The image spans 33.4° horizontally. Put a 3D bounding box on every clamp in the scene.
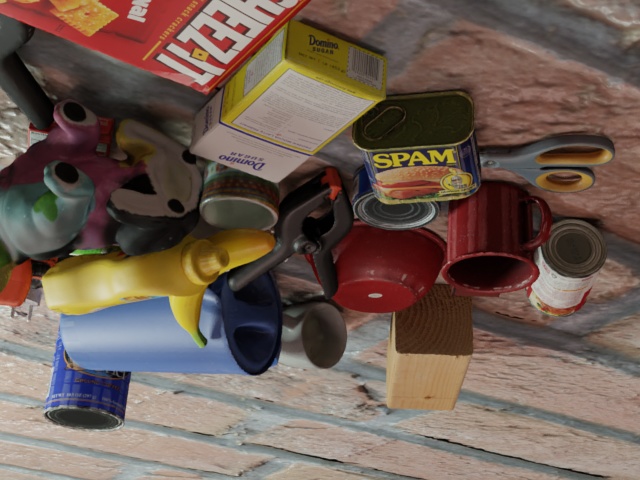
[{"bbox_3d":[-0.265,-0.156,0.832,0.164,0.036,0.210,16,150,-24],"label":"clamp"},{"bbox_3d":[-0.007,0.001,1.062,0.120,0.039,0.172,9,136,-32],"label":"clamp"}]

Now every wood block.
[{"bbox_3d":[0.131,0.136,1.309,0.091,0.090,0.206,2,154,1],"label":"wood block"}]

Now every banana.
[{"bbox_3d":[-0.108,0.035,1.058,0.069,0.037,0.198,28,138,-7],"label":"banana"}]

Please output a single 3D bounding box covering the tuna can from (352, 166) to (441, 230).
[{"bbox_3d":[0.073,-0.042,1.018,0.086,0.033,0.086,3,154,1],"label":"tuna can"}]

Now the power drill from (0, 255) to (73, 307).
[{"bbox_3d":[-0.308,0.033,1.114,0.184,0.057,0.187,9,-179,4],"label":"power drill"}]

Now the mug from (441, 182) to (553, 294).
[{"bbox_3d":[0.172,-0.007,1.022,0.093,0.081,0.117,23,148,-33],"label":"mug"}]

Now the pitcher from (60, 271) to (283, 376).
[{"bbox_3d":[-0.169,0.099,1.232,0.243,0.149,0.144,-5,-170,27],"label":"pitcher"}]

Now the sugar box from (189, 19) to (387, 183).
[{"bbox_3d":[-0.030,-0.110,0.885,0.093,0.048,0.177,18,154,-26],"label":"sugar box"}]

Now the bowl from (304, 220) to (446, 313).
[{"bbox_3d":[0.060,0.037,1.159,0.162,0.055,0.162,3,153,1],"label":"bowl"}]

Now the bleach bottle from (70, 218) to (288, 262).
[{"bbox_3d":[-0.151,-0.012,1.083,0.250,0.068,0.103,8,154,-14],"label":"bleach bottle"}]

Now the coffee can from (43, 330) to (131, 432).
[{"bbox_3d":[-0.292,0.164,1.367,0.103,0.140,0.103,3,154,1],"label":"coffee can"}]

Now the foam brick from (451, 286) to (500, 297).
[{"bbox_3d":[0.165,0.021,1.113,0.051,0.053,0.078,2,155,4],"label":"foam brick"}]

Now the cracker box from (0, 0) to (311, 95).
[{"bbox_3d":[-0.125,-0.190,0.705,0.213,0.072,0.164,19,150,-29],"label":"cracker box"}]

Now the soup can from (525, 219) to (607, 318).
[{"bbox_3d":[0.252,0.030,1.102,0.068,0.068,0.102,3,153,3],"label":"soup can"}]

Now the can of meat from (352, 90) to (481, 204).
[{"bbox_3d":[0.085,-0.077,0.910,0.102,0.057,0.084,-3,146,14],"label":"can of meat"}]

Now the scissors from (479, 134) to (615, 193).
[{"bbox_3d":[0.167,-0.066,0.978,0.202,0.016,0.096,-4,152,17],"label":"scissors"}]

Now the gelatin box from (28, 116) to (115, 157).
[{"bbox_3d":[-0.229,-0.085,0.979,0.073,0.030,0.089,10,150,-11],"label":"gelatin box"}]

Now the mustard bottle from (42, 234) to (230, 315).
[{"bbox_3d":[-0.162,0.030,0.995,0.192,0.058,0.096,-10,180,35],"label":"mustard bottle"}]
